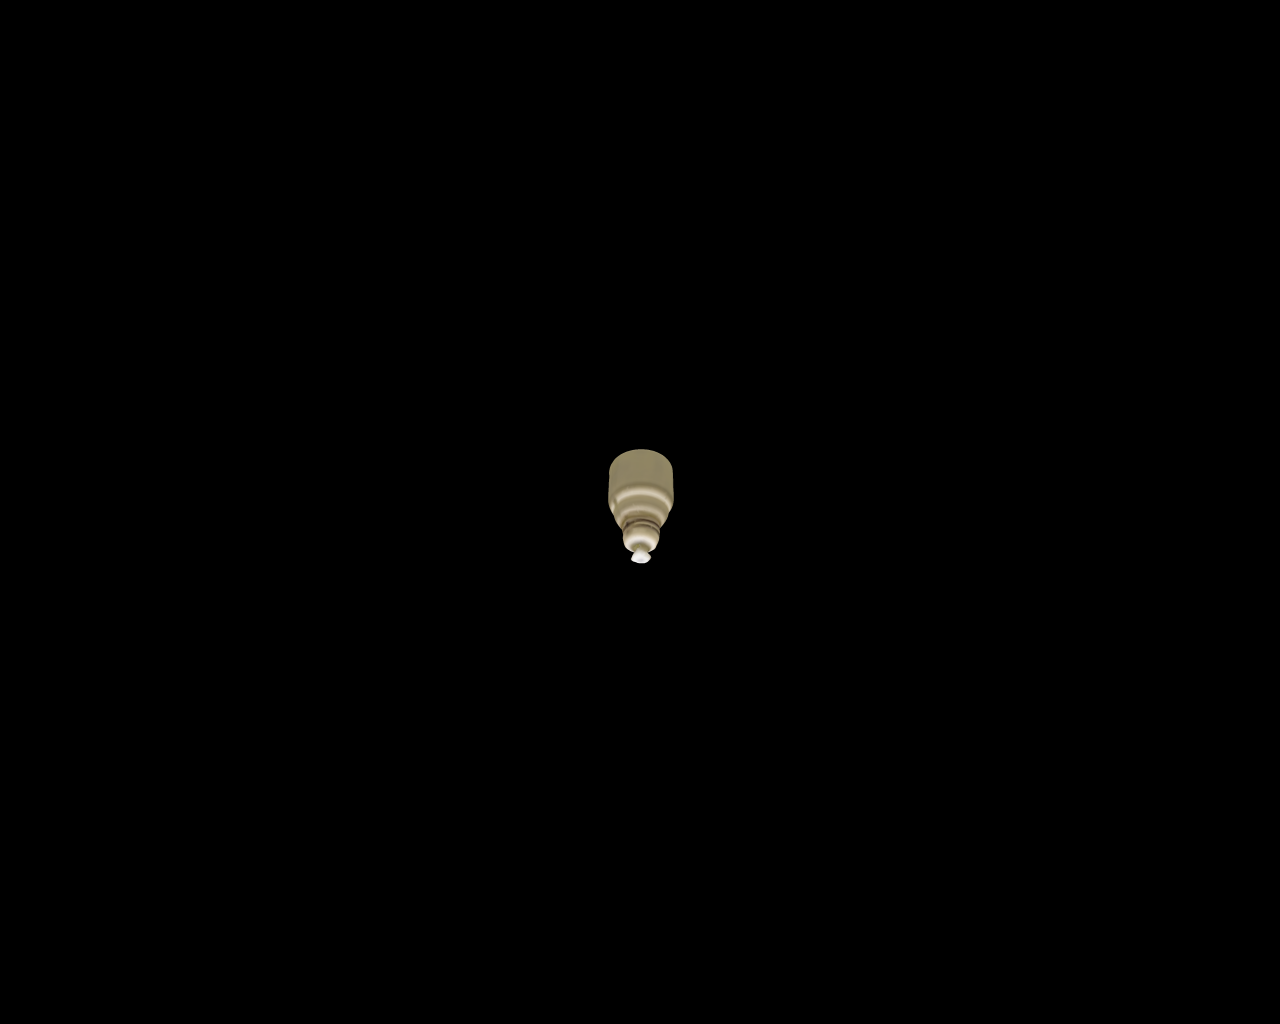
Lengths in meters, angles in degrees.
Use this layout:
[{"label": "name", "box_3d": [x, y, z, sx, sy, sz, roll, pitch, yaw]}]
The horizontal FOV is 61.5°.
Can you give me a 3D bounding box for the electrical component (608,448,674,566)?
[{"label": "electrical component", "box_3d": [0.001, -0.003, 0.650, 0.040, 0.078, 0.040, 0, -38, 0]}]
